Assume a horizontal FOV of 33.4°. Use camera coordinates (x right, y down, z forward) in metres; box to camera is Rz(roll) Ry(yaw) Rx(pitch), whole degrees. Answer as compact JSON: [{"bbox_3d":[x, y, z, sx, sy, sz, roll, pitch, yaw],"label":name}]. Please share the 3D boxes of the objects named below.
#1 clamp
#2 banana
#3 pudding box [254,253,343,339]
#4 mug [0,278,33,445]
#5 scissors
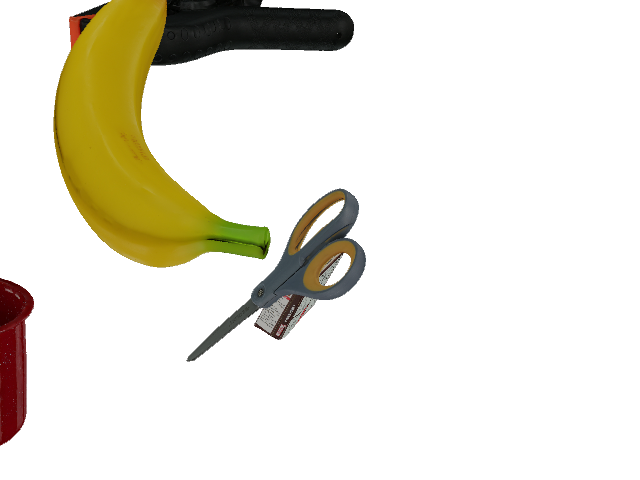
[{"bbox_3d":[-0.078,-0.138,0.669,0.171,0.039,0.120,-8,21,-25],"label":"clamp"},{"bbox_3d":[-0.082,-0.050,0.463,0.069,0.037,0.198,-7,46,-19],"label":"banana"},{"bbox_3d":[-0.023,0.054,1.244,0.039,0.090,0.113,32,32,7],"label":"pudding box"},{"bbox_3d":[-0.222,0.078,0.623,0.093,0.081,0.117,12,22,20],"label":"mug"},{"bbox_3d":[-0.032,0.048,0.832,0.016,0.202,0.096,27,18,-38],"label":"scissors"}]
